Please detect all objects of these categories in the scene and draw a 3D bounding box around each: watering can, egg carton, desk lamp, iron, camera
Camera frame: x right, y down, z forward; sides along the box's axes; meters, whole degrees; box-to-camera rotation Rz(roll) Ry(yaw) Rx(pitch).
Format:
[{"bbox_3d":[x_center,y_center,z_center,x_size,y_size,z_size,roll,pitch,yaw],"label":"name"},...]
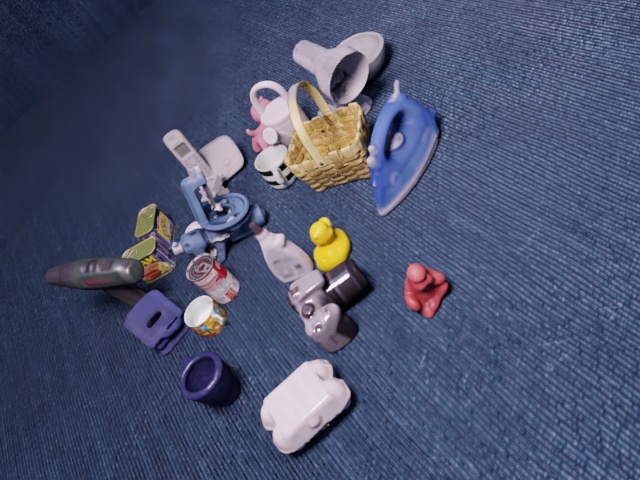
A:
[{"bbox_3d":[-0.092,-0.296,1.369,0.101,0.195,0.172,-28,43,13],"label":"watering can"},{"bbox_3d":[-0.024,0.270,0.932,0.150,0.070,0.107,-43,42,-3],"label":"egg carton"},{"bbox_3d":[0.034,-0.361,1.322,0.118,0.214,0.202,-47,43,-8],"label":"desk lamp"},{"bbox_3d":[0.144,-0.190,1.152,0.118,0.142,0.258,4,57,37],"label":"iron"},{"bbox_3d":[0.021,0.100,1.022,0.137,0.101,0.142,-36,42,4],"label":"camera"}]

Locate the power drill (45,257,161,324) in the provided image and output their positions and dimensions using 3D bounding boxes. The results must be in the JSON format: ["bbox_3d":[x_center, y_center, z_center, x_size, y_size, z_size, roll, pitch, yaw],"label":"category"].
[{"bbox_3d":[-0.459,0.111,1.272,0.229,0.209,0.075,-14,48,25],"label":"power drill"}]

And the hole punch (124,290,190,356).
[{"bbox_3d":[-0.343,0.174,1.224,0.100,0.091,0.109,24,71,45],"label":"hole punch"}]

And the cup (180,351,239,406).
[{"bbox_3d":[-0.200,0.258,1.048,0.117,0.095,0.092,24,71,45],"label":"cup"}]

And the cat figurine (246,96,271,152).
[{"bbox_3d":[-0.150,-0.307,1.477,0.067,0.118,0.128,6,59,38],"label":"cat figurine"}]

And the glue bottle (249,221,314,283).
[{"bbox_3d":[-0.084,0.018,1.112,0.078,0.174,0.037,-20,46,20],"label":"glue bottle"}]

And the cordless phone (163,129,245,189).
[{"bbox_3d":[-0.295,-0.227,1.460,0.147,0.186,0.094,-37,42,3],"label":"cordless phone"}]

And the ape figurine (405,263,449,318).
[{"bbox_3d":[0.169,0.073,0.947,0.077,0.092,0.076,-27,44,14],"label":"ape figurine"}]

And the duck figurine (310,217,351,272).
[{"bbox_3d":[0.010,0.004,1.123,0.077,0.086,0.104,-12,49,27],"label":"duck figurine"}]

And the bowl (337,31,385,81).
[{"bbox_3d":[0.099,-0.446,1.452,0.167,0.075,0.167,-19,46,21],"label":"bowl"}]

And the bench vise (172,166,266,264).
[{"bbox_3d":[-0.245,-0.046,1.246,0.207,0.220,0.121,-49,43,-10],"label":"bench vise"}]
